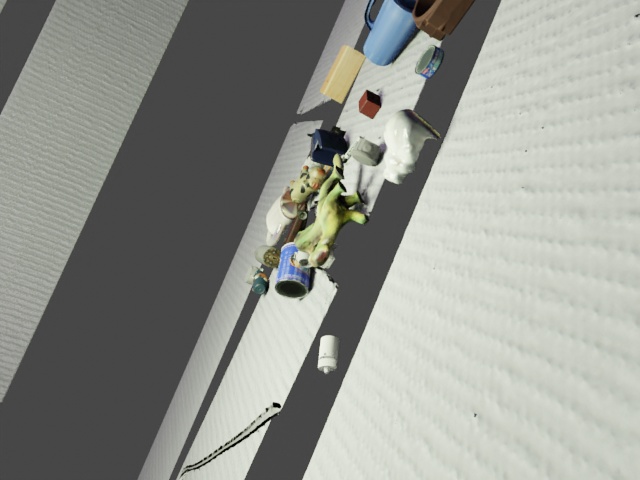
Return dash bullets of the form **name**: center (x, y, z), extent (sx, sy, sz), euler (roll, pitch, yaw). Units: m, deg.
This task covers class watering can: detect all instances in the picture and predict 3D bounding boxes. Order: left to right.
- **watering can**: center (-0.132, -0.133, 2.001), extent (0.220, 0.103, 0.356), euler (-44, 25, 46)

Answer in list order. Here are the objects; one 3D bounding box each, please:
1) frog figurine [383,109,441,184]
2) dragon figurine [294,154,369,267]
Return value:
- **frog figurine**: center (0.187, -0.218, 1.192), extent (0.158, 0.121, 0.140), euler (-48, 42, 17)
- **dragon figurine**: center (0.004, -0.072, 1.423), extent (0.240, 0.121, 0.419), euler (-42, 26, 19)
